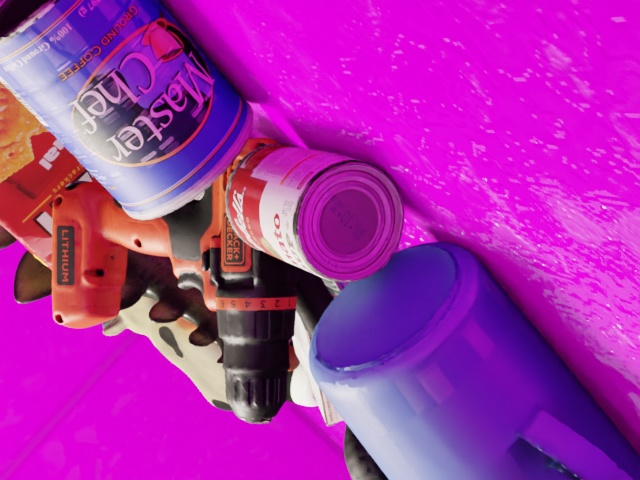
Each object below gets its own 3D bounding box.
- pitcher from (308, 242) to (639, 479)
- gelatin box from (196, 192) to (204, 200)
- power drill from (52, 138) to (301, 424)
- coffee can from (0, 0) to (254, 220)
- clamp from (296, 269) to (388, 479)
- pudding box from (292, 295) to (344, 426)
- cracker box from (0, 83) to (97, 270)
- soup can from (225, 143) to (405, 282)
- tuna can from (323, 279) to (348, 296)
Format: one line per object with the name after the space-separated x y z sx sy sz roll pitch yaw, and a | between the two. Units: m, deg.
0.108 0.120 0.599 0.242 0.149 0.145 51 -154 -25 | pitcher
-0.084 -0.037 0.779 0.073 0.030 0.089 -43 72 45 | gelatin box
-0.098 0.027 0.726 0.188 0.184 0.057 0 178 31 | power drill
-0.121 -0.096 0.634 0.140 0.102 0.103 49 169 -30 | coffee can
0.040 0.115 0.705 0.164 0.036 0.210 35 -147 -33 | clamp
0.001 0.078 0.851 0.090 0.039 0.113 -118 12 -49 | pudding box
-0.198 -0.097 0.754 0.072 0.164 0.213 39 169 35 | cracker box
-0.004 -0.017 0.608 0.068 0.068 0.102 48 168 -25 | soup can
-0.005 0.001 0.782 0.086 0.033 0.086 42 170 9 | tuna can
